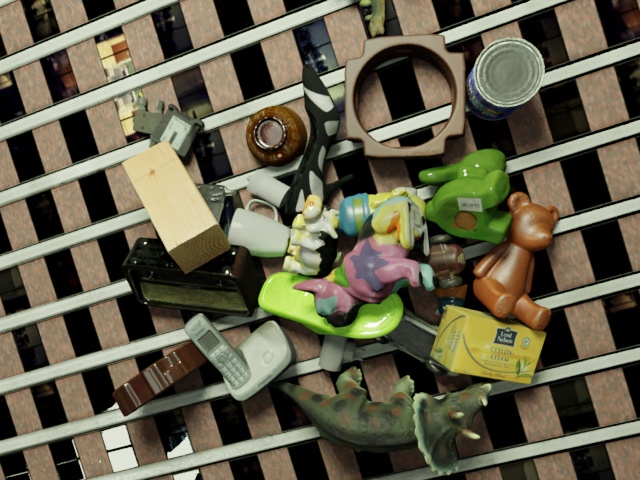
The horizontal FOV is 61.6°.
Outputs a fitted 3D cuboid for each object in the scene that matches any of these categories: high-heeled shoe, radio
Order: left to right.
[{"bbox_3d":[-0.231,0.067,0.977,0.230,0.131,0.073,4,50,8],"label":"radio"},{"bbox_3d":[-0.032,-0.164,0.937,0.145,0.086,0.248,-25,111,-9],"label":"high-heeled shoe"}]

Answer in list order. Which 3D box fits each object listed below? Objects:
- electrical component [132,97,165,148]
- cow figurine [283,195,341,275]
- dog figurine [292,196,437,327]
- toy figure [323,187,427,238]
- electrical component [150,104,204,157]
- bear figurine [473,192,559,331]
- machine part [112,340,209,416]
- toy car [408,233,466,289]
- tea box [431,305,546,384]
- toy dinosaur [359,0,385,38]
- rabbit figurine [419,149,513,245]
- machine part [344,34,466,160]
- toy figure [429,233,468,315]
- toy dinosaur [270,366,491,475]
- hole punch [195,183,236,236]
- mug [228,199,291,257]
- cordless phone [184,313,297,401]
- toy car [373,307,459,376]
[{"bbox_3d":[-0.329,-0.224,1.031,0.063,0.021,0.094,12,97,9],"label":"electrical component"},{"bbox_3d":[-0.002,-0.002,0.903,0.098,0.068,0.167,16,141,-5],"label":"cow figurine"},{"bbox_3d":[0.064,0.039,0.870,0.219,0.108,0.191,-12,81,24],"label":"dog figurine"},{"bbox_3d":[0.098,-0.042,0.946,0.180,0.082,0.089,-11,103,6],"label":"toy figure"},{"bbox_3d":[-0.274,-0.185,1.001,0.075,0.048,0.119,25,100,-14],"label":"electrical component"},{"bbox_3d":[0.342,0.030,0.891,0.120,0.132,0.195,23,103,-23],"label":"bear figurine"},{"bbox_3d":[-0.291,0.248,0.986,0.179,0.179,0.056,-34,87,10],"label":"machine part"},{"bbox_3d":[0.151,0.044,0.926,0.202,0.053,0.089,-9,95,35],"label":"toy car"},{"bbox_3d":[0.282,0.175,0.899,0.169,0.068,0.098,12,96,-21],"label":"tea box"},{"bbox_3d":[0.055,-0.569,0.904,0.199,0.105,0.471,-6,89,13],"label":"toy dinosaur"},{"bbox_3d":[0.252,-0.083,0.896,0.159,0.170,0.121,-4,128,37],"label":"rabbit figurine"},{"bbox_3d":[0.144,-0.238,0.920,0.202,0.087,0.200,-1,94,8],"label":"machine part"},{"bbox_3d":[0.225,0.067,0.940,0.058,0.064,0.154,-10,92,-7],"label":"toy figure"},{"bbox_3d":[0.082,0.304,0.916,0.405,0.192,0.131,-1,92,8],"label":"toy dinosaur"},{"bbox_3d":[-0.222,-0.041,1.004,0.142,0.092,0.116,2,65,12],"label":"hole punch"},{"bbox_3d":[-0.106,-0.016,0.988,0.107,0.080,0.109,16,66,-2],"label":"mug"},{"bbox_3d":[-0.145,0.185,0.984,0.146,0.089,0.184,-41,95,10],"label":"cordless phone"},{"bbox_3d":[0.171,0.173,0.961,0.202,0.056,0.073,28,104,8],"label":"toy car"}]
